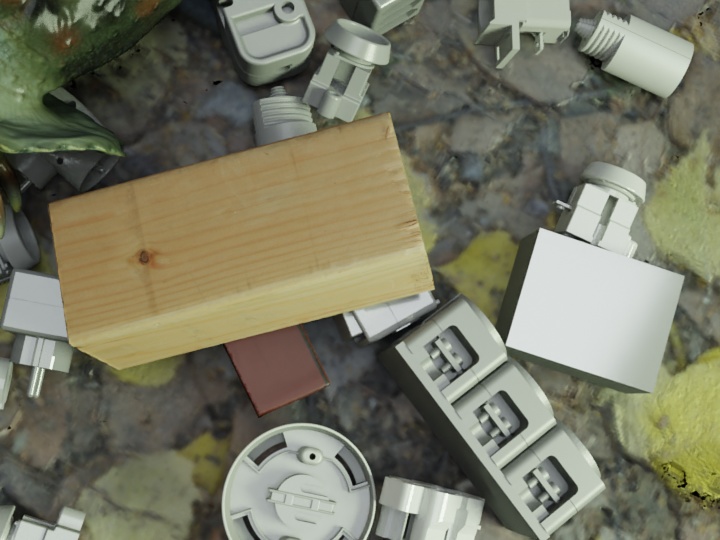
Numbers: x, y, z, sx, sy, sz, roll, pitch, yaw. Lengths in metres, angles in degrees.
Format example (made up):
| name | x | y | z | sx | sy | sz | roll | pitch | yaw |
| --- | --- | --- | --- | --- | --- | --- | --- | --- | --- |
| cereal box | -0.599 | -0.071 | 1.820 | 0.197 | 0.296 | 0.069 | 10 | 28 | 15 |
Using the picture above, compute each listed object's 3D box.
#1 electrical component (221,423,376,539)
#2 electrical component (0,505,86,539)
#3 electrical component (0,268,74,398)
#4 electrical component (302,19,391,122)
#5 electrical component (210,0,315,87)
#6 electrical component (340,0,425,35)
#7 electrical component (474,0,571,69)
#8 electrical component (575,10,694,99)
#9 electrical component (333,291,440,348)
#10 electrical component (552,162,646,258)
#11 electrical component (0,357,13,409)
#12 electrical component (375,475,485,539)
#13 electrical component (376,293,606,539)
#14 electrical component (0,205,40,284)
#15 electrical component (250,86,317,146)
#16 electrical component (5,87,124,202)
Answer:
| name | x | y | z | sx | sy | sz | roll | pitch | yaw |
| --- | --- | --- | --- | --- | --- | --- | --- | --- | --- |
| electrical component | -0.040 | 0.148 | 0.694 | 0.099 | 0.064 | 0.099 | 1 | 82 | -7 |
| electrical component | -0.212 | 0.177 | 0.679 | 0.055 | 0.048 | 0.066 | 21 | 80 | -12 |
| electrical component | -0.201 | 0.044 | 0.688 | 0.047 | 0.065 | 0.076 | 11 | 81 | -5 |
| electrical component | -0.009 | -0.138 | 0.737 | 0.048 | 0.066 | 0.055 | 25 | 114 | -3 |
| electrical component | -0.070 | -0.179 | 0.739 | 0.054 | 0.059 | 0.095 | -20 | 85 | -9 |
| electrical component | 0.008 | -0.212 | 0.750 | 0.047 | 0.065 | 0.076 | -32 | 87 | -10 |
| electrical component | 0.117 | -0.190 | 0.774 | 0.064 | 0.042 | 0.081 | 1 | 83 | -11 |
| electrical component | 0.194 | -0.161 | 0.778 | 0.081 | 0.043 | 0.043 | 24 | 80 | -3 |
| electrical component | 0.000 | 0.000 | 0.721 | 0.061 | 0.061 | 0.096 | -29 | 86 | -10 |
| electrical component | 0.171 | -0.043 | 0.758 | 0.066 | 0.048 | 0.055 | 24 | 87 | -3 |
| electrical component | -0.251 | 0.070 | 0.692 | 0.046 | 0.040 | 0.040 | 11 | 81 | -11 |
| electrical component | 0.043 | 0.170 | 0.702 | 0.078 | 0.058 | 0.057 | 20 | 81 | -40 |
| electrical component | 0.085 | 0.094 | 0.705 | 0.062 | 0.089 | 0.150 | -37 | 88 | -10 |
| electrical component | -0.244 | -0.014 | 0.702 | 0.055 | 0.048 | 0.066 | -21 | 85 | -2 |
| electrical component | -0.050 | -0.086 | 0.737 | 0.043 | 0.043 | 0.081 | -10 | 83 | -8 |
| electrical component | -0.213 | -0.080 | 0.716 | 0.077 | 0.043 | 0.079 | 41 | 79 | 0 |
